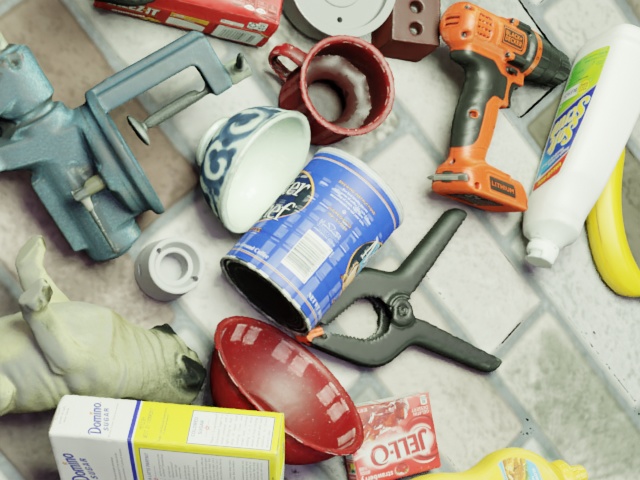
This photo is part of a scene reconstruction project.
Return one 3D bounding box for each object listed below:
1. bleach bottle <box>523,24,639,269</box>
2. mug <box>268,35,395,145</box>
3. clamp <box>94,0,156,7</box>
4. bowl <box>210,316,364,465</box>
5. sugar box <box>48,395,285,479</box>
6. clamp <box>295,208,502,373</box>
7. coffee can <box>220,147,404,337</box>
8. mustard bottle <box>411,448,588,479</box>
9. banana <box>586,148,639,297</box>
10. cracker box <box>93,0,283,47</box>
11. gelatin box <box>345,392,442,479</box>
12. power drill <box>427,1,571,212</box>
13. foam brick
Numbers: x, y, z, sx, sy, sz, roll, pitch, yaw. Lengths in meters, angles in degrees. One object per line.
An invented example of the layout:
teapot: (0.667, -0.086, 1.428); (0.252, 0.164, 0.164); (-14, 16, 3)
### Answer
bleach bottle: (0.266, -0.089, 1.074); (0.068, 0.103, 0.250); (28, 73, -14)
mug: (0.002, -0.141, 0.991); (0.117, 0.082, 0.093); (32, 73, -15)
clamp: (-0.139, -0.257, 0.899); (0.171, 0.039, 0.120); (-20, 84, -19)
bowl: (-0.040, 0.141, 0.922); (0.162, 0.162, 0.055); (36, 108, -13)
sugar box: (-0.117, 0.170, 0.841); (0.176, 0.093, 0.048); (7, 46, 4)
clamp: (0.078, 0.075, 1.017); (0.209, 0.036, 0.164); (-20, 91, -25)
coffee can: (-0.006, 0.001, 0.958); (0.102, 0.103, 0.140); (44, 71, -10)
mustard bottle: (0.174, 0.251, 1.018); (0.191, 0.058, 0.096); (-14, 82, -22)
banana: (0.308, -0.024, 1.121); (0.069, 0.037, 0.198); (-9, 87, -39)
cracker box: (-0.107, -0.302, 0.975); (0.164, 0.072, 0.213); (11, 79, -18)
gelatin box: (0.065, 0.186, 1.000); (0.089, 0.030, 0.073); (-8, 86, -22)
power drill: (0.179, -0.125, 1.058); (0.184, 0.057, 0.187); (13, 81, -40)
foam brick: (0.084, -0.222, 1.050); (0.053, 0.051, 0.078); (4, 82, -21)
